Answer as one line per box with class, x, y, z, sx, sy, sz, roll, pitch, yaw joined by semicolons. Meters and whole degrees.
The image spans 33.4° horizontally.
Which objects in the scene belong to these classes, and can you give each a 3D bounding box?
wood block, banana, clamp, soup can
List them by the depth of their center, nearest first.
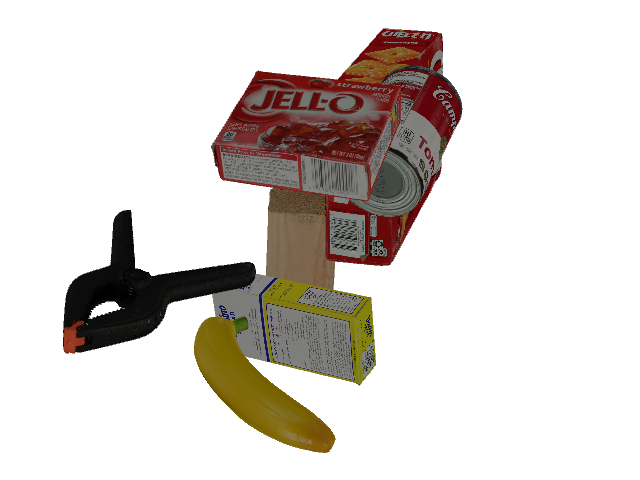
soup can;0.059;-0.075;0.797;0.069;0.068;0.102;0;41;29
banana;-0.057;0.107;0.851;0.069;0.037;0.198;-7;29;-23
clamp;-0.185;0.040;1.027;0.165;0.036;0.209;26;36;23
wood block;-0.027;0.044;1.393;0.090;0.206;0.091;3;23;-2

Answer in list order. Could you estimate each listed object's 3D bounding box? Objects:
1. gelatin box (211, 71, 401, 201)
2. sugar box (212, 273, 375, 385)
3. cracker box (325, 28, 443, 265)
gelatin box;-0.006;-0.061;0.595;0.089;0.030;0.073;9;44;15
sugar box;-0.029;0.091;1.153;0.176;0.093;0.048;13;35;27
cracker box;0.065;-0.095;1.024;0.072;0.164;0.213;7;28;17
